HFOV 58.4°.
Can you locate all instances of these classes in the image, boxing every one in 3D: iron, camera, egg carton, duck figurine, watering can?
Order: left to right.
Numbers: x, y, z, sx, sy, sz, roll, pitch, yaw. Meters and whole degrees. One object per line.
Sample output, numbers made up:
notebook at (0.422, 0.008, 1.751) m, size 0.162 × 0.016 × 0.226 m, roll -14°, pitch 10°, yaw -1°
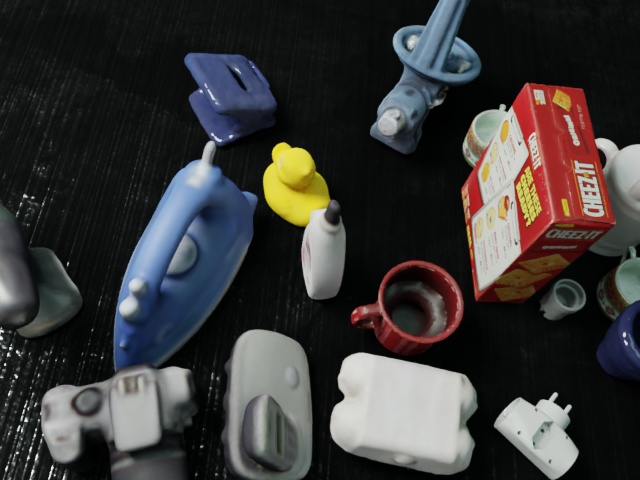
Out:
camera at (-0.182, 0.197, 0.542) m, size 0.143 × 0.101 × 0.136 m, roll -10°, pitch 66°, yaw -11°
iron at (-0.158, 0.021, 0.607) m, size 0.118 × 0.141 × 0.258 m, roll 20°, pitch 64°, yaw 4°
duck figurine at (-0.026, -0.073, 0.700) m, size 0.078 × 0.086 × 0.104 m, roll -31°, pitch 72°, yaw -19°
egg carton at (0.088, 0.181, 0.600) m, size 0.150 × 0.069 × 0.107 m, roll 11°, pitch 63°, yaw -1°
watering can at (0.395, -0.060, 0.684) m, size 0.172 × 0.194 × 0.101 m, roll 30°, pitch 65°, yaw 8°

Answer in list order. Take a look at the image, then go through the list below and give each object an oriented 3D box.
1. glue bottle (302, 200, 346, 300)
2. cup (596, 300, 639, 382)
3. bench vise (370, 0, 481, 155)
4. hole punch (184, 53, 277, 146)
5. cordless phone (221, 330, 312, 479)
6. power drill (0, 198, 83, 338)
glue bottle at (0.006, 0.002, 0.619) m, size 0.037 × 0.173 × 0.078 m, roll -9°, pitch 65°, yaw -10°
cup at (0.370, 0.131, 0.644) m, size 0.117 × 0.095 × 0.092 m, roll 39°, pitch 66°, yaw 12°
bench vise at (0.147, -0.220, 0.717) m, size 0.121 × 0.220 × 0.207 m, roll 14°, pitch 63°, yaw 0°
hole punch at (-0.115, -0.196, 0.746) m, size 0.101 × 0.091 × 0.108 m, roll -27°, pitch 70°, yaw -18°
cordless phone at (-0.047, 0.147, 0.535) m, size 0.094 × 0.185 × 0.147 m, roll -2°, pitch 64°, yaw -8°
power drill at (-0.305, 0.018, 0.554) m, size 0.076 × 0.208 × 0.229 m, roll -34°, pitch 72°, yaw -20°
